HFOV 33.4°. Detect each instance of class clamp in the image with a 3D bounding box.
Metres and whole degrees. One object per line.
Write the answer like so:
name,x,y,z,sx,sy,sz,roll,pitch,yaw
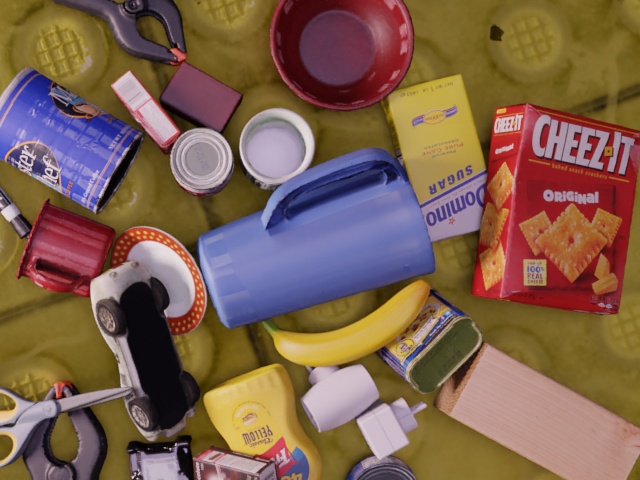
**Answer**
clamp,-0.220,-0.256,1.186,0.120,0.039,0.171,-36,92,-5
clamp,-0.268,0.261,1.163,0.164,0.036,0.210,4,86,3

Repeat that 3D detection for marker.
marker,-0.356,-0.050,1.177,0.020,0.020,0.121,-38,92,-6

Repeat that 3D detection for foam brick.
foam brick,-0.132,-0.155,1.185,0.078,0.053,0.051,29,86,-5

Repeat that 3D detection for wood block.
wood block,0.244,0.199,1.191,0.206,0.090,0.091,29,86,-5

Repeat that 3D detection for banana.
banana,0.031,0.098,1.167,0.198,0.037,0.069,-15,88,14

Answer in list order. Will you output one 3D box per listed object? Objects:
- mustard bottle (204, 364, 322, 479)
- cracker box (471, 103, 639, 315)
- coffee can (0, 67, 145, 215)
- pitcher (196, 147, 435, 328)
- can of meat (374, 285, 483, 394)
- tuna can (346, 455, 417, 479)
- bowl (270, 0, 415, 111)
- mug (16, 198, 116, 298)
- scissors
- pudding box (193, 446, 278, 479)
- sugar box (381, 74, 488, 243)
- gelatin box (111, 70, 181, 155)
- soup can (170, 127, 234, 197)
mustard bottle,-0.051,0.240,1.175,0.096,0.058,0.191,-21,92,11
cracker box,0.266,-0.031,1.188,0.164,0.072,0.214,9,88,-24
coffee can,-0.274,-0.106,1.144,0.140,0.103,0.103,30,86,-4
pitcher,-0.008,0.001,1.150,0.242,0.145,0.149,-18,90,-3
can of meat,0.118,0.110,1.175,0.102,0.084,0.057,-45,122,-4
tuna can,0.069,0.284,1.190,0.086,0.034,0.086,-1,101,-8
bowl,0.023,-0.221,1.200,0.162,0.055,0.162,0,88,-6
mug,-0.271,0.018,1.138,0.081,0.117,0.093,21,117,-9
scissors,-0.293,0.199,1.140,0.202,0.016,0.096,1,87,17
pudding box,-0.087,0.286,1.147,0.090,0.039,0.113,5,106,32
sugar box,0.137,-0.090,1.212,0.093,0.048,0.176,-16,89,-6
gelatin box,-0.188,-0.137,1.168,0.030,0.073,0.089,-39,93,-5
soup can,-0.127,-0.083,1.158,0.068,0.102,0.068,0,89,-6
